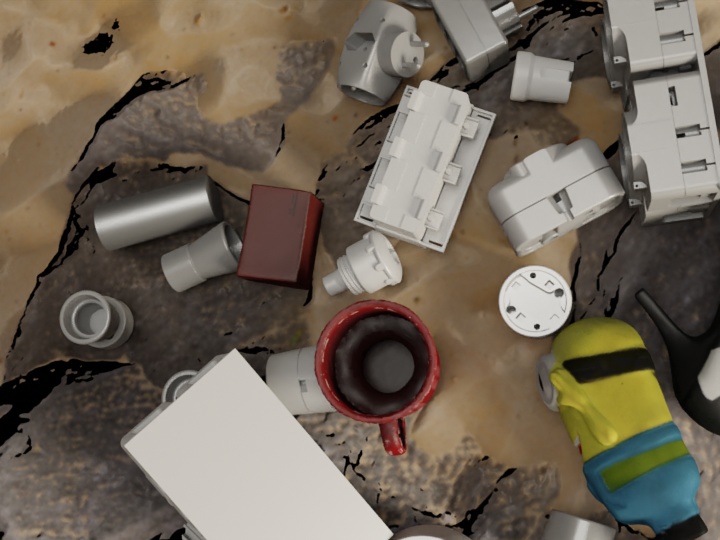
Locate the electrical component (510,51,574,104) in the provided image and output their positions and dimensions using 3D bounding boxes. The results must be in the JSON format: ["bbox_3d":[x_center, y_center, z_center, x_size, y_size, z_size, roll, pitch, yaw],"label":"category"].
[{"bbox_3d":[0.148,-0.155,0.875,0.046,0.040,0.040,9,83,6],"label":"electrical component"}]

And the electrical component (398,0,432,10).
[{"bbox_3d":[0.054,-0.255,0.906,0.043,0.043,0.062,12,83,12],"label":"electrical component"}]

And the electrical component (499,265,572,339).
[{"bbox_3d":[0.138,0.027,0.842,0.055,0.047,0.055,-2,80,10],"label":"electrical component"}]

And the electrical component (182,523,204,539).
[{"bbox_3d":[-0.119,0.209,0.861,0.040,0.046,0.040,-2,80,10],"label":"electrical component"}]

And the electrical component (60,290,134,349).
[{"bbox_3d":[-0.220,0.043,0.903,0.045,0.055,0.045,-2,80,10],"label":"electrical component"}]

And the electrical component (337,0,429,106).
[{"bbox_3d":[0.026,-0.178,0.888,0.079,0.043,0.077,15,83,48],"label":"electrical component"}]

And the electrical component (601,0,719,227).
[{"bbox_3d":[0.226,-0.136,0.822,0.060,0.105,0.186,-8,79,9],"label":"electrical component"}]

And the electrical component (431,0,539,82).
[{"bbox_3d":[0.108,-0.206,0.886,0.077,0.047,0.065,-27,77,5],"label":"electrical component"}]

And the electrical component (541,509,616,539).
[{"bbox_3d":[0.162,0.209,0.804,0.055,0.055,0.047,15,80,13],"label":"electrical component"}]

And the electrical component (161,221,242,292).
[{"bbox_3d":[-0.133,-0.008,0.903,0.065,0.044,0.044,-24,77,11],"label":"electrical component"}]

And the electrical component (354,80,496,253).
[{"bbox_3d":[0.051,-0.085,0.869,0.079,0.063,0.121,20,85,13],"label":"electrical component"}]

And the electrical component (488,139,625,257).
[{"bbox_3d":[0.152,-0.060,0.850,0.095,0.054,0.059,-28,77,5],"label":"electrical component"}]

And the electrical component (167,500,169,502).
[{"bbox_3d":[-0.132,0.162,0.873,0.062,0.043,0.043,-37,76,1],"label":"electrical component"}]

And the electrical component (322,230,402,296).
[{"bbox_3d":[0.000,0.000,0.875,0.062,0.048,0.048,-28,77,12],"label":"electrical component"}]

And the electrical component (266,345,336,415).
[{"bbox_3d":[-0.046,0.089,0.863,0.047,0.055,0.055,-10,79,13],"label":"electrical component"}]

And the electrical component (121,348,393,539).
[{"bbox_3d":[-0.080,0.165,0.815,0.105,0.060,0.186,-42,97,-18],"label":"electrical component"}]

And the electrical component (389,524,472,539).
[{"bbox_3d":[0.050,0.250,0.814,0.108,0.060,0.108,-2,81,10],"label":"electrical component"}]

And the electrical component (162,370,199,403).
[{"bbox_3d":[-0.131,0.105,0.875,0.045,0.055,0.045,-2,80,10],"label":"electrical component"}]
